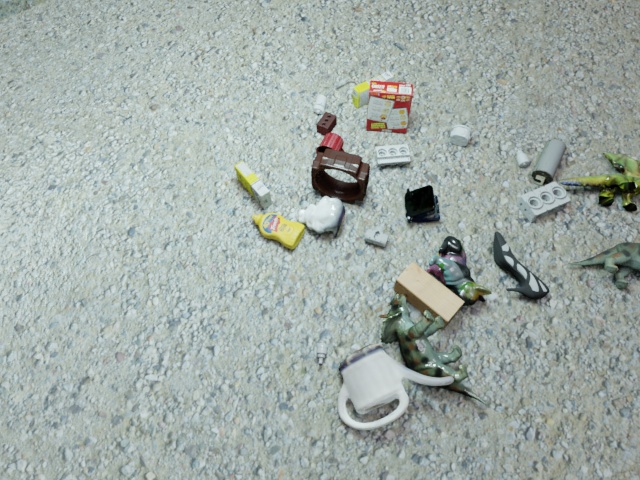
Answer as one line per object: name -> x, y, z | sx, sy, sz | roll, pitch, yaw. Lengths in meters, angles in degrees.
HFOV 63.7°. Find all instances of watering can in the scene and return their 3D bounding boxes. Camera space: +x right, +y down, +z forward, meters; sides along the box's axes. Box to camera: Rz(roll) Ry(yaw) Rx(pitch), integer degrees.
watering can -> 0.194, 0.407, 1.512 | 0.346, 0.102, 0.228 | -29, 64, 7

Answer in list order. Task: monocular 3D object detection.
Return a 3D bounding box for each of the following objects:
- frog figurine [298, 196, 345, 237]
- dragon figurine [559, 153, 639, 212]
frog figurine -> 0.006, -0.091, 1.814 | 0.159, 0.122, 0.138 | 16, 81, -2
dragon figurine -> 1.089, -0.237, 1.894 | 0.411, 0.119, 0.248 | 16, 46, 8
